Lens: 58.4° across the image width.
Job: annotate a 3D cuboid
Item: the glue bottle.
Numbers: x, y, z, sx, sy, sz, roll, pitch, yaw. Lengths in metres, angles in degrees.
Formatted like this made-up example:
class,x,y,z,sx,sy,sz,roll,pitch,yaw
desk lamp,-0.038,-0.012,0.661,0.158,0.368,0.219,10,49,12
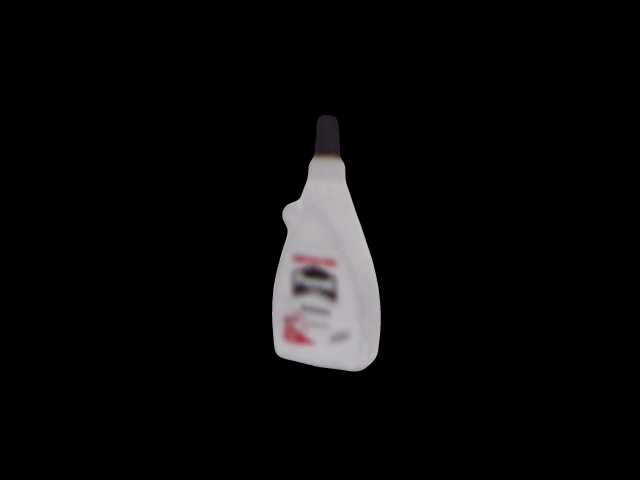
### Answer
class,x,y,z,sx,sy,sz,roll,pitch,yaw
glue bottle,0.004,0.001,0.400,0.078,0.173,0.037,4,10,23
